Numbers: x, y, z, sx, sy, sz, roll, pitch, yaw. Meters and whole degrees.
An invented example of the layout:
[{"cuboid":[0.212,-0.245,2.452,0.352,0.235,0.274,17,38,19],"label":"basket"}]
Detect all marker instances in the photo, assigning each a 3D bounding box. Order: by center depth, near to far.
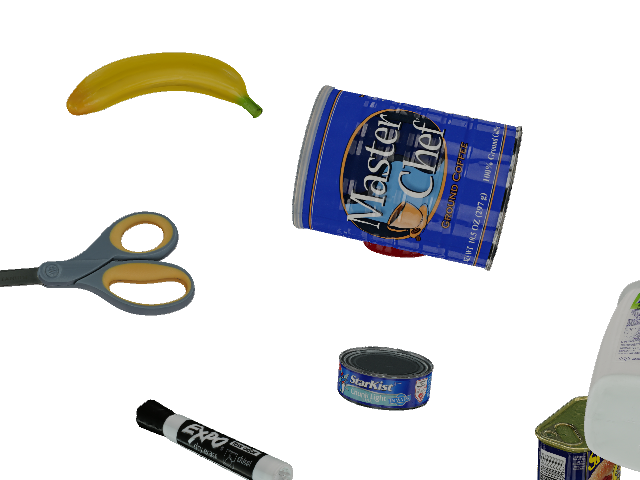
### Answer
[{"cuboid":[-0.067,0.121,0.638,0.121,0.020,0.020,16,10,38],"label":"marker"}]

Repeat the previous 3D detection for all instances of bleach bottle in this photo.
[{"cuboid":[0.252,0.078,0.750,0.103,0.068,0.250,11,21,19],"label":"bleach bottle"}]

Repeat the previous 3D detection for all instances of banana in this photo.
[{"cuboid":[-0.151,-0.151,1.026,0.197,0.070,0.037,-4,-40,-28],"label":"banana"}]

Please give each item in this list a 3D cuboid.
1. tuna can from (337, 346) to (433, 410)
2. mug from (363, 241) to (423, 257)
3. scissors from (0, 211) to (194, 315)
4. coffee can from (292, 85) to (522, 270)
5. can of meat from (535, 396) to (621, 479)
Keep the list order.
[{"cuboid":[0.058,0.125,0.968,0.086,0.034,0.086,5,11,-1],"label":"tuna can"},{"cuboid":[0.102,-0.031,1.234,0.117,0.081,0.093,-8,20,-38],"label":"mug"},{"cuboid":[-0.194,0.011,0.816,0.201,0.096,0.016,10,-33,-7],"label":"scissors"},{"cuboid":[0.060,-0.044,0.746,0.140,0.103,0.102,13,1,6],"label":"coffee can"},{"cuboid":[0.244,0.207,1.003,0.058,0.084,0.101,14,24,38],"label":"can of meat"}]
